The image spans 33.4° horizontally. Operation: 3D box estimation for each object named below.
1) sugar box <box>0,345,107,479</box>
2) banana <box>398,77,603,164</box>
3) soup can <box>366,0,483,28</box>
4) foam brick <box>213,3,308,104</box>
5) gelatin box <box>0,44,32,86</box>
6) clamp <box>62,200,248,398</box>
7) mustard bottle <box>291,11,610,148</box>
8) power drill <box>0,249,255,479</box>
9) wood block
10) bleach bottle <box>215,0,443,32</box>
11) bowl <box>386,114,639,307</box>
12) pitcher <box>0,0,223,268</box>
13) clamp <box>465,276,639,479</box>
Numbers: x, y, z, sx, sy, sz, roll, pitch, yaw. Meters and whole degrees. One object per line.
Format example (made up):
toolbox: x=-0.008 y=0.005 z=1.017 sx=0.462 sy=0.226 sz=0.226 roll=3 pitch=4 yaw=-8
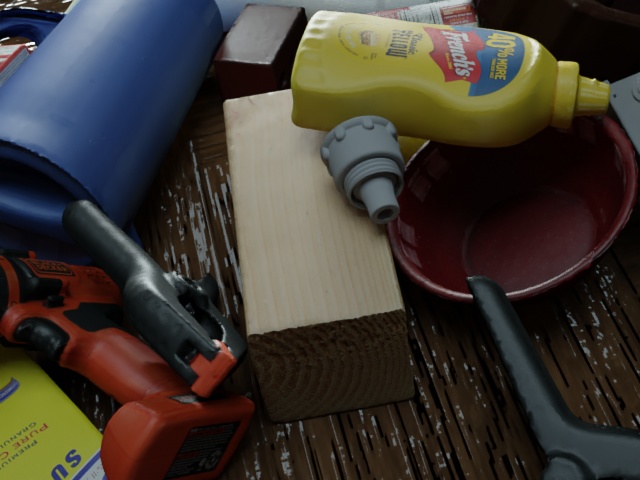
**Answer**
sugar box: x=-0.167 y=0.140 z=0.618 sx=0.093 sy=0.048 sz=0.176 roll=-38 pitch=51 yaw=-23
banana: x=0.114 y=-0.086 z=0.779 sx=0.197 sy=0.037 sz=0.070 roll=-27 pitch=64 yaw=-13
soup can: x=0.071 y=-0.145 z=0.817 sx=0.102 sy=0.068 sz=0.068 roll=-9 pitch=47 yaw=2
foam brick: x=-0.044 y=-0.144 z=0.848 sx=0.051 sy=0.053 sz=0.078 roll=9 pitch=51 yaw=18
gelatin box: x=-0.283 y=-0.124 z=0.881 sx=0.073 sy=0.030 sz=0.089 roll=2 pitch=46 yaw=35
clamp: x=-0.095 y=0.032 z=0.627 sx=0.039 sy=0.120 sz=0.172 roll=-58 pitch=24 yaw=6
mustard bottle: x=0.083 y=-0.098 z=0.667 sx=0.192 sy=0.058 sz=0.096 roll=8 pitch=40 yaw=8
power drill: x=-0.142 y=0.067 z=0.611 sx=0.188 sy=0.184 sz=0.057 roll=36 pitch=105 yaw=28
wood block: x=-0.005 y=0.001 z=0.683 sx=0.091 sy=0.090 sz=0.206 roll=-11 pitch=46 yaw=0
bleach bottle: x=0.004 y=-0.212 z=0.896 sx=0.251 sy=0.068 sz=0.102 roll=9 pitch=51 yaw=16
bowl: x=0.125 y=-0.014 z=0.680 sx=0.162 sy=0.055 sz=0.162 roll=-16 pitch=48 yaw=18
pitcher: x=-0.169 y=-0.105 z=0.775 sx=0.145 sy=0.149 sz=0.242 roll=3 pitch=47 yaw=22
clamp: x=0.116 y=0.136 z=0.560 sx=0.210 sy=0.036 sz=0.164 roll=35 pitch=83 yaw=24
